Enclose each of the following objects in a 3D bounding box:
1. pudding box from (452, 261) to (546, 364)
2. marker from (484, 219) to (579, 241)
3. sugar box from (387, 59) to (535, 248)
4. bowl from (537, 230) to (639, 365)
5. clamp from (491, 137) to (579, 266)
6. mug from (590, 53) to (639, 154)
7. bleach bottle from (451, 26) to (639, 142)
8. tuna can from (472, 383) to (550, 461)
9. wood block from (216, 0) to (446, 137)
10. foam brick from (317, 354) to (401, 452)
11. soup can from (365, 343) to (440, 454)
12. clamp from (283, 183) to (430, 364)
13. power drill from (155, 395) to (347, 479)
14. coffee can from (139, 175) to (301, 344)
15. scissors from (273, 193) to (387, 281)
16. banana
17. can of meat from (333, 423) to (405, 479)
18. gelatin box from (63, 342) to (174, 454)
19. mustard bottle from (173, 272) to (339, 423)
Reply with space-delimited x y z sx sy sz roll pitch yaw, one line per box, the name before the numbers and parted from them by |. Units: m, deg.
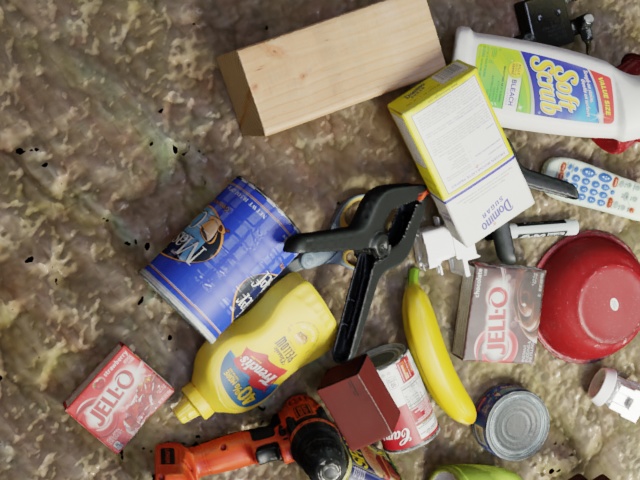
pudding box | 0.203 0.083 1.215 0.090 0.039 0.113 4 94 -18
marker | 0.241 -0.012 1.228 0.121 0.020 0.020 -3 97 -18
sugar box | 0.148 -0.088 1.109 0.093 0.048 0.176 -33 121 -7
bowl | 0.327 0.071 1.246 0.162 0.055 0.162 -2 97 -18
clamp | 0.194 -0.058 1.188 0.171 0.039 0.120 37 77 -6
mug | 0.351 -0.145 1.205 0.081 0.117 0.093 -37 138 -7
bleach bottle | 0.264 -0.164 1.145 0.251 0.068 0.102 8 92 6
tuna can | 0.222 0.212 1.237 0.086 0.034 0.086 -2 96 -18
wood block | 0.012 -0.182 1.098 0.206 0.091 0.090 -22 102 -15
foam brick | 0.041 0.169 1.113 0.053 0.051 0.078 -25 100 20
soup can | 0.082 0.173 1.169 0.068 0.069 0.102 -26 102 -14
clamp | 0.046 0.002 1.106 0.209 0.036 0.164 -53 134 -26
power drill | -0.070 0.223 1.074 0.187 0.184 0.057 -16 100 -7
coffee can | -0.097 0.020 1.076 0.140 0.103 0.102 -46 107 -9
scissors | -0.008 0.001 1.149 0.201 0.016 0.096 -5 95 -18
banana | 0.132 0.130 1.184 0.069 0.037 0.198 -38 112 -51
can of meat | 0.040 0.253 1.145 0.083 0.102 0.057 29 101 -21
gelatin box | -0.206 0.162 1.092 0.073 0.030 0.089 45 81 -17
mustard bottle | -0.073 0.125 1.116 0.191 0.058 0.096 -38 128 -10
